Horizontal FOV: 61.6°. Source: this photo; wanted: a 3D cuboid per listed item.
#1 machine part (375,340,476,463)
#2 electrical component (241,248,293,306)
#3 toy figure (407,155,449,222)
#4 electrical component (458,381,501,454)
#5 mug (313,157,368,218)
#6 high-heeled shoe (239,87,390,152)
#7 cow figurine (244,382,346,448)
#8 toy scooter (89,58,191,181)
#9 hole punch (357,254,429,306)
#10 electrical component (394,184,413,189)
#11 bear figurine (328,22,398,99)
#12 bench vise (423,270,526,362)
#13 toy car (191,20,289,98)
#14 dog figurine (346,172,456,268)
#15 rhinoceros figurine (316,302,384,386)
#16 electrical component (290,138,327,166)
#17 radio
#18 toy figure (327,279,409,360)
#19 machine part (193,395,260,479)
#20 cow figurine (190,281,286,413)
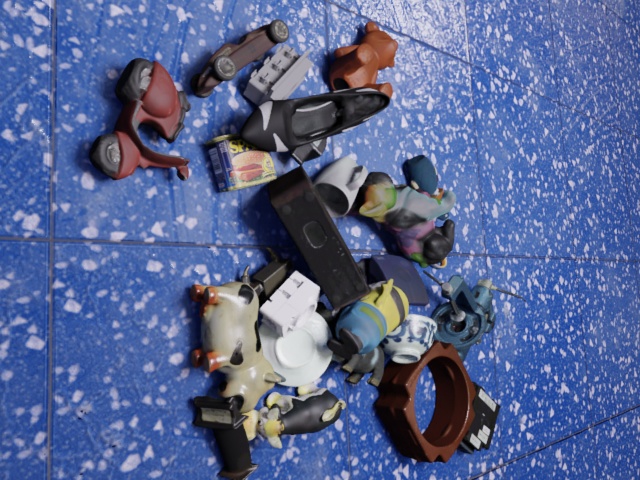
[{"bbox_3d":[0.210,0.314,1.062,0.201,0.087,0.200,-40,109,-36],"label":"machine part"},{"bbox_3d":[-0.084,0.063,0.875,0.102,0.045,0.078,-45,140,-33],"label":"electrical component"},{"bbox_3d":[0.240,-0.111,1.173,0.154,0.064,0.058,61,13,-22],"label":"toy figure"},{"bbox_3d":[0.329,0.391,1.171,0.114,0.058,0.134,46,57,-24],"label":"electrical component"},{"bbox_3d":[0.040,-0.108,0.973,0.080,0.109,0.107,44,44,-19],"label":"mug"},{"bbox_3d":[0.000,-0.191,0.847,0.249,0.145,0.086,-36,121,-46],"label":"high-heeled shoe"},{"bbox_3d":[-0.043,0.278,0.839,0.167,0.098,0.068,-9,96,-42],"label":"cow figurine"},{"bbox_3d":[-0.232,-0.155,0.759,0.135,0.075,0.184,26,70,-35],"label":"toy scooter"},{"bbox_3d":[0.143,0.083,1.040,0.142,0.092,0.115,4,77,-37],"label":"hole punch"},{"bbox_3d":[0.177,-0.087,1.138,0.094,0.021,0.063,11,76,-39],"label":"electrical component"},{"bbox_3d":[0.108,-0.351,1.053,0.196,0.132,0.120,-47,119,-29],"label":"bear figurine"},{"bbox_3d":[0.308,0.145,1.137,0.223,0.129,0.240,-48,134,-15],"label":"bench vise"},{"bbox_3d":[-0.130,-0.293,0.860,0.202,0.089,0.053,-47,114,-34],"label":"toy car"},{"bbox_3d":[0.147,-0.036,1.041,0.219,0.109,0.191,-4,99,-28],"label":"dog figurine"},{"bbox_3d":[0.048,0.182,0.949,0.190,0.073,0.112,42,60,-28],"label":"rhinoceros figurine"},{"bbox_3d":[-0.026,-0.178,0.958,0.074,0.048,0.119,42,59,-28],"label":"electrical component"},{"bbox_3d":[-0.002,-0.003,0.891,0.073,0.131,0.229,-30,106,3],"label":"radio"},{"bbox_3d":[0.083,0.135,0.896,0.180,0.082,0.089,-42,111,-50],"label":"toy figure"},{"bbox_3d":[-0.135,0.285,0.780,0.039,0.084,0.138,-50,127,-63],"label":"machine part"},{"bbox_3d":[-0.122,0.159,0.800,0.127,0.085,0.194,-2,87,-34],"label":"cow figurine"}]
